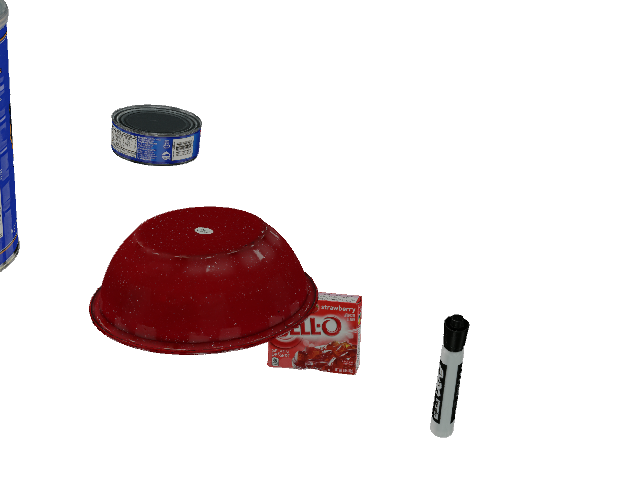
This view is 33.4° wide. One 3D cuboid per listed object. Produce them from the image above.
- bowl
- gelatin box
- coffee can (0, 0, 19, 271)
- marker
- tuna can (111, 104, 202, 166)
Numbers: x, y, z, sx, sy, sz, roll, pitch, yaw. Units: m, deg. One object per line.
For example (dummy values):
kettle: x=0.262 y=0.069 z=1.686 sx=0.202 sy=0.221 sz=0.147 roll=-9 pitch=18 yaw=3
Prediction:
bowl: x=-0.082 y=0.018 z=0.745 sx=0.162 sy=0.055 sz=0.162 roll=-1 pitch=23 yaw=0
gelatin box: x=-0.006 y=0.088 z=1.029 sx=0.089 sy=0.073 sz=0.030 roll=5 pitch=15 yaw=10
coffee can: x=-0.216 y=-0.057 z=0.568 sx=0.103 sy=0.140 sz=0.103 roll=4 pitch=27 yaw=-2
marker: x=0.100 y=0.106 z=0.830 sx=0.020 sy=0.121 sz=0.020 roll=1 pitch=37 yaw=-1
tuna can: x=-0.158 y=-0.101 z=1.024 sx=0.086 sy=0.034 sz=0.086 roll=6 pitch=24 yaw=-3
